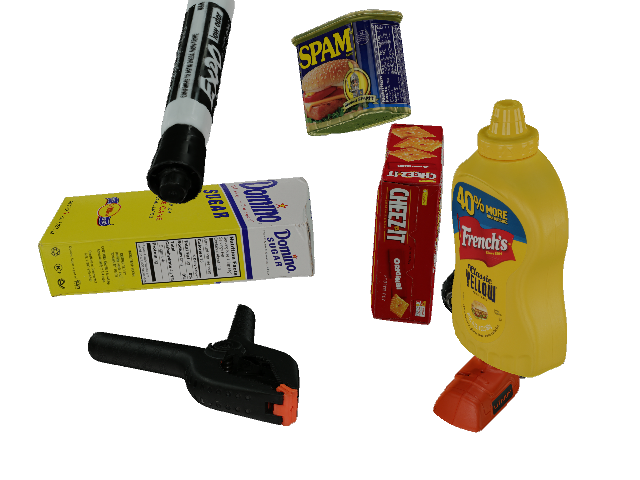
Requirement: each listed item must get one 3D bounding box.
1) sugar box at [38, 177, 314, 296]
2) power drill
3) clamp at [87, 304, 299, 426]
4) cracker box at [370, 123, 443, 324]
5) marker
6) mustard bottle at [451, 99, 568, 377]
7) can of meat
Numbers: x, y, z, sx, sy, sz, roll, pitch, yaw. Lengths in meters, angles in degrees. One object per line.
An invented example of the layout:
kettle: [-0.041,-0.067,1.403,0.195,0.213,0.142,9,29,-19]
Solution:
sugar box: [-0.093,-0.005,0.727,0.176,0.048,0.093,-7,23,1]
power drill: [0.154,0.080,0.984,0.057,0.188,0.184,24,32,27]
clamp: [-0.076,0.101,0.907,0.164,0.036,0.210,-14,22,-40]
cracker box: [0.100,-0.026,1.214,0.072,0.164,0.213,4,23,7]
marker: [-0.046,-0.056,0.393,0.020,0.020,0.121,0,43,2]
mustard bottle: [0.131,-0.005,0.749,0.058,0.192,0.096,-17,29,-25]
can of meat: [0.026,-0.137,0.889,0.057,0.084,0.102,-5,-3,-39]
